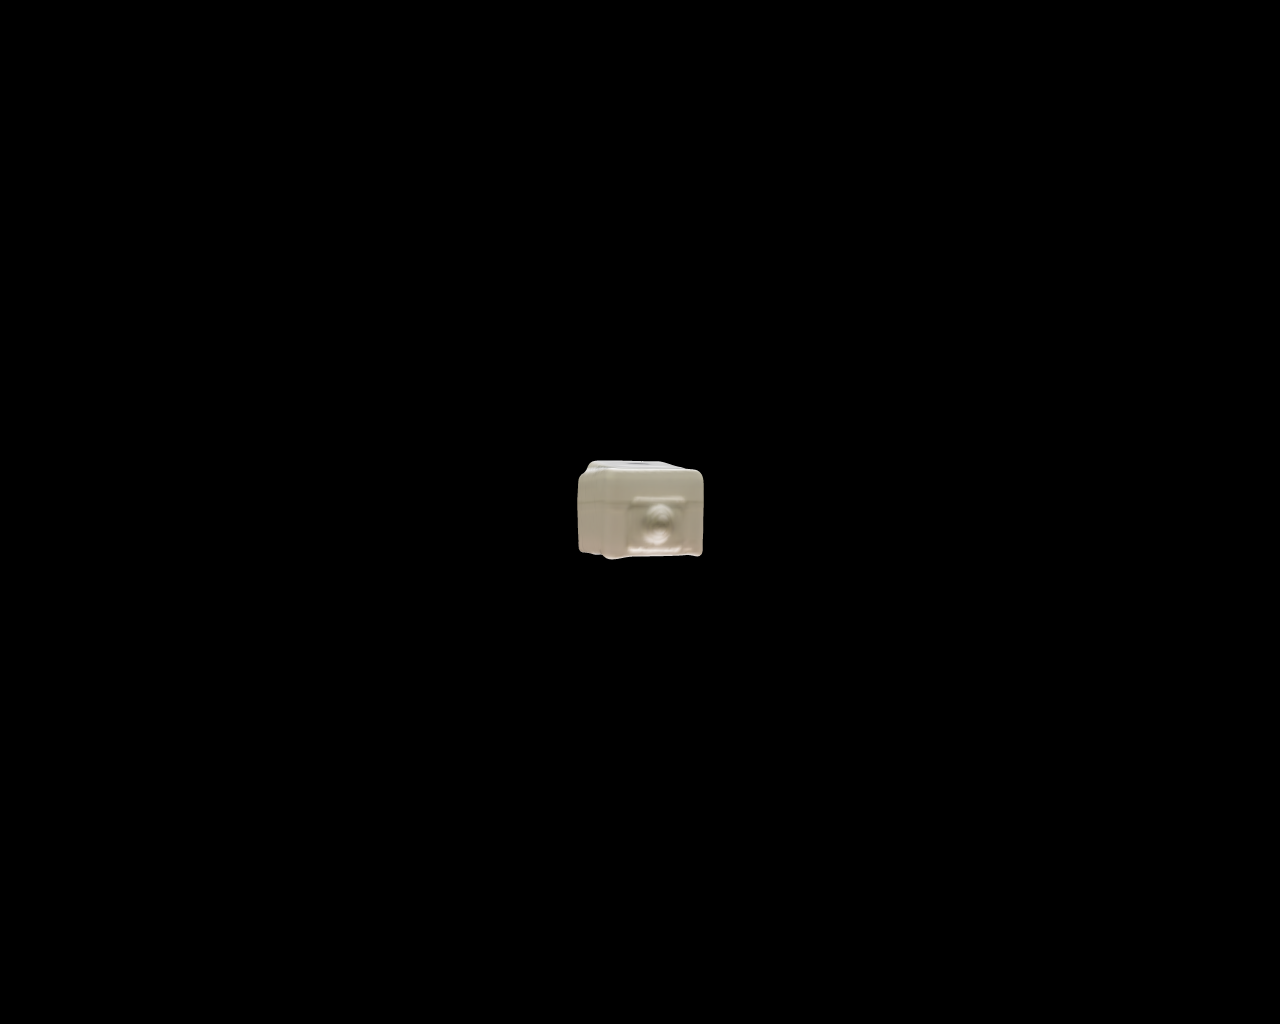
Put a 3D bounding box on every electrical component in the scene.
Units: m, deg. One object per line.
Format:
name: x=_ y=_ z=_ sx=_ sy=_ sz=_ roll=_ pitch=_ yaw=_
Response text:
electrical component: x=0.001 y=-0.003 z=0.650 sx=0.062 sy=0.061 sz=0.096 roll=0 pitch=0 yaw=-15
